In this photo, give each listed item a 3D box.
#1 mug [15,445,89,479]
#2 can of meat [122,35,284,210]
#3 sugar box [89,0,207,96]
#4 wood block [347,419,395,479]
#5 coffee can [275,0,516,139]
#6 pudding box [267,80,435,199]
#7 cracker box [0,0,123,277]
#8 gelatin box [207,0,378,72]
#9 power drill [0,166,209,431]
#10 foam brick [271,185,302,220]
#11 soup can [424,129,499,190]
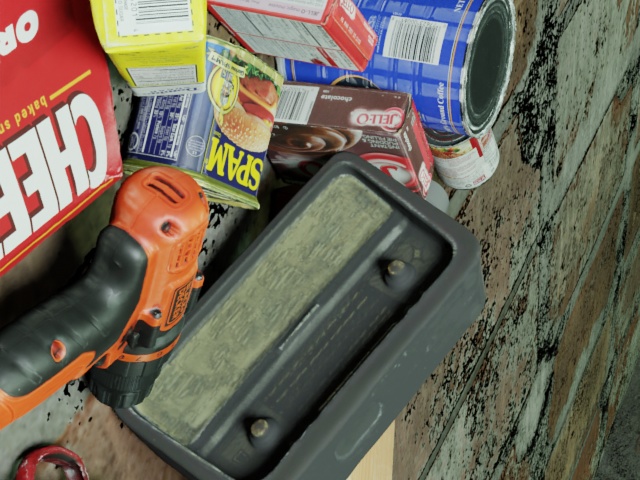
[{"bbox_3d":[-0.139,0.168,0.573,0.081,0.093,0.117,34,42,-59],"label":"mug"},{"bbox_3d":[-0.067,-0.069,0.626,0.102,0.057,0.084,21,81,-67],"label":"can of meat"},{"bbox_3d":[-0.073,-0.119,0.476,0.176,0.048,0.093,-141,-132,-86],"label":"sugar box"},{"bbox_3d":[-0.004,0.146,0.738,0.090,0.090,0.206,58,31,-48],"label":"wood block"},{"bbox_3d":[0.054,-0.134,0.748,0.102,0.140,0.103,-42,139,-52],"label":"coffee can"},{"bbox_3d":[0.016,-0.068,0.736,0.090,0.114,0.039,60,46,-58],"label":"pudding box"},{"bbox_3d":[-0.156,-0.082,0.400,0.164,0.072,0.214,-49,145,-47],"label":"cracker box"},{"bbox_3d":[-0.017,-0.136,0.653,0.073,0.089,0.030,35,71,-64],"label":"gelatin box"},{"bbox_3d":[-0.133,0.069,0.523,0.187,0.057,0.185,-47,165,-42],"label":"power drill"},{"bbox_3d":[-0.005,0.001,0.803,0.052,0.051,0.078,-23,124,-61],"label":"foam brick"},{"bbox_3d":[0.133,-0.098,1.032,0.068,0.069,0.102,-69,156,-15],"label":"soup can"}]
